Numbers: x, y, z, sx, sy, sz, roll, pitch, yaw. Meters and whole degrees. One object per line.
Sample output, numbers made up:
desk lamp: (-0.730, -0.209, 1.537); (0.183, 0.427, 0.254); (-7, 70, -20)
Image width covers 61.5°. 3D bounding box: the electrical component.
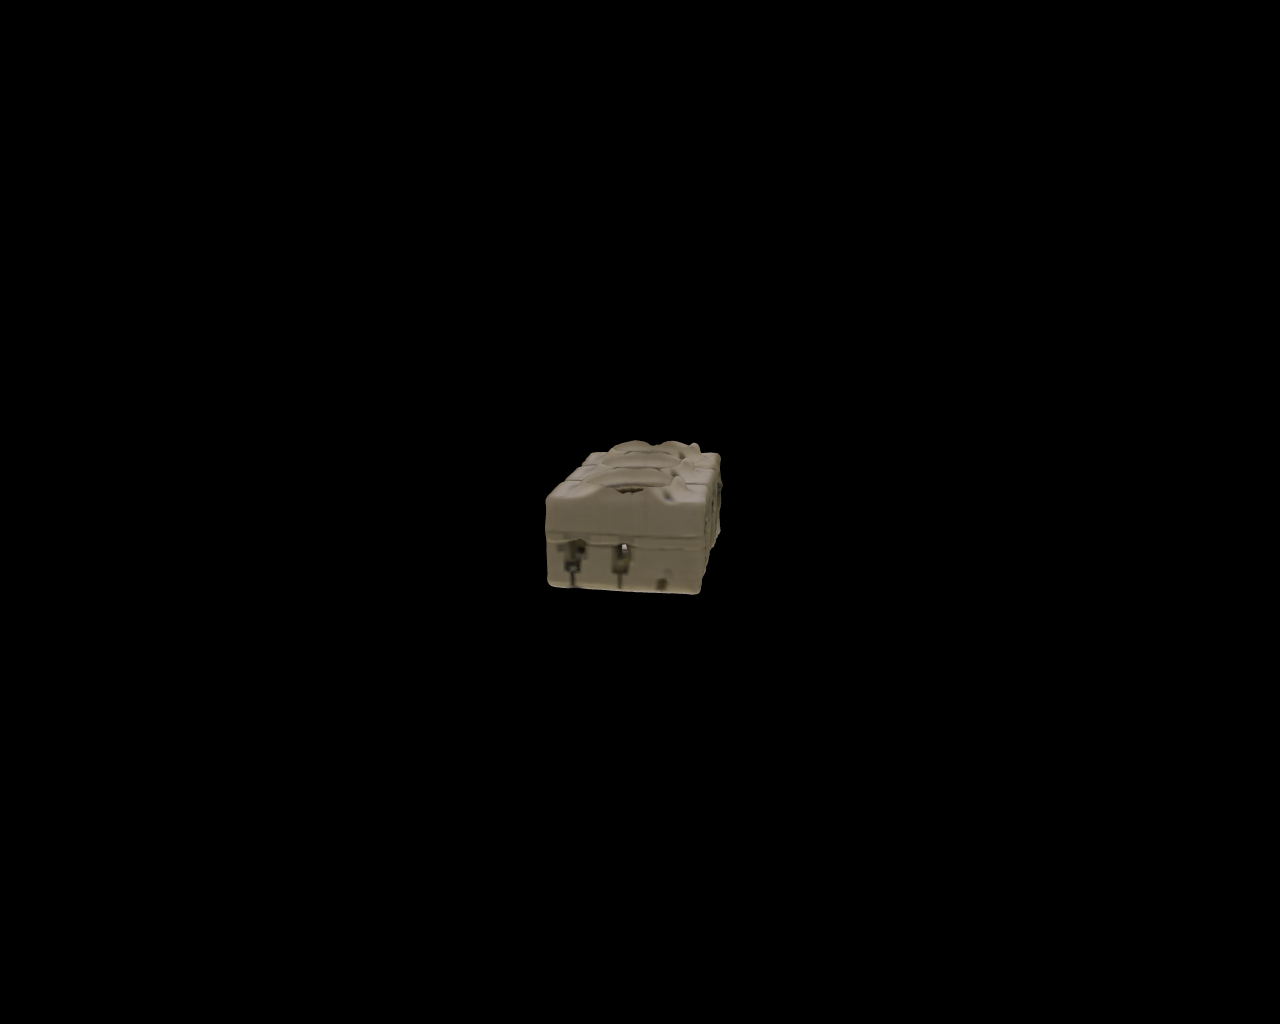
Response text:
electrical component: (0.001, -0.003, 0.650); (0.089, 0.061, 0.150); (2, 14, 7)
